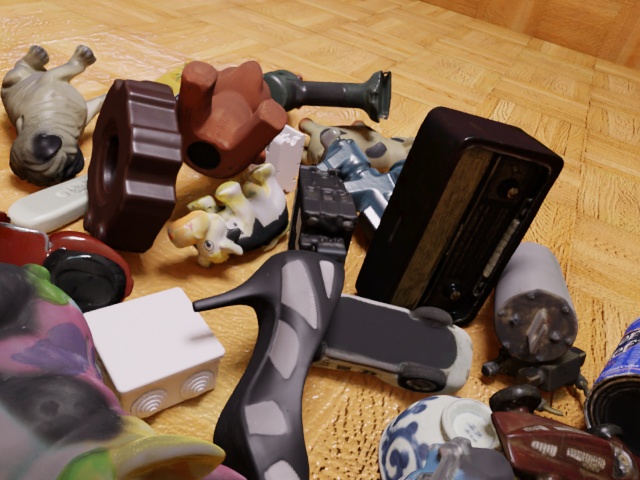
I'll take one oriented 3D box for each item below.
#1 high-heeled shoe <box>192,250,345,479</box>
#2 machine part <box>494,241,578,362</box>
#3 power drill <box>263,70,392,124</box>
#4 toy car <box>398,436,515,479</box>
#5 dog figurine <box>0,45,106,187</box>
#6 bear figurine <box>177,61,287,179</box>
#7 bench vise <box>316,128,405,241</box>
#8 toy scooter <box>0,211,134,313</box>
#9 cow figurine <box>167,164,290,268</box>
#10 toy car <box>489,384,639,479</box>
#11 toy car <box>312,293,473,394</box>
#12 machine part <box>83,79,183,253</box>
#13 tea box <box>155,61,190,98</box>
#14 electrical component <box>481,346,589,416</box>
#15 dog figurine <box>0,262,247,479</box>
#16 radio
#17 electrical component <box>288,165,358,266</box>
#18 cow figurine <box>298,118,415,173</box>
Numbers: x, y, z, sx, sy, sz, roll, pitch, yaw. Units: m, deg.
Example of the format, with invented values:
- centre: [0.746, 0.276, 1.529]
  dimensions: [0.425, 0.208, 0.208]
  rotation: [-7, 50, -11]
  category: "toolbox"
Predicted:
- centre: [-0.009, 0.119, 0.415]
  dimensions: [0.145, 0.086, 0.249]
  rotation: [-7, 61, -29]
  category: "high-heeled shoe"
- centre: [0.227, 0.060, 0.580]
  dimensions: [0.079, 0.079, 0.243]
  rotation: [22, 22, 10]
  category: "machine part"
- centre: [0.005, -0.229, 0.829]
  dimensions: [0.207, 0.085, 0.232]
  rotation: [12, 19, 12]
  category: "power drill"
- centre: [0.081, 0.200, 0.331]
  dimensions: [0.161, 0.103, 0.109]
  rotation: [57, 47, -17]
  category: "toy car"
- centre: [-0.366, -0.147, 0.683]
  dimensions: [0.172, 0.121, 0.190]
  rotation: [-9, 46, 25]
  category: "dog figurine"
- centre: [-0.095, -0.162, 0.627]
  dimensions: [0.120, 0.132, 0.196]
  rotation: [30, 43, -11]
  category: "bear figurine"
- centre: [0.111, -0.076, 0.710]
  dimensions: [0.241, 0.128, 0.224]
  rotation: [-26, 57, -21]
  category: "bench vise"
- centre: [-0.267, 0.017, 0.490]
  dimensions: [0.184, 0.075, 0.135]
  rotation: [15, 3, -25]
  category: "toy scooter"
- centre: [-0.096, -0.015, 0.604]
  dimensions: [0.068, 0.098, 0.167]
  rotation: [-14, 20, 36]
  category: "cow figurine"
- centre: [0.205, 0.170, 0.412]
  dimensions: [0.202, 0.053, 0.089]
  rotation: [30, 35, -31]
  category: "toy car"
- centre: [0.044, 0.091, 0.509]
  dimensions: [0.202, 0.056, 0.073]
  rotation: [14, 61, 1]
  category: "toy car"
- centre: [-0.197, -0.077, 0.556]
  dimensions: [0.056, 0.179, 0.179]
  rotation: [7, 32, -35]
  category: "machine part"
- centre: [-0.177, -0.188, 0.797]
  dimensions: [0.098, 0.068, 0.170]
  rotation: [-39, 57, -20]
  category: "tea box"
- centre: [0.223, 0.135, 0.540]
  dimensions: [0.102, 0.045, 0.078]
  rotation: [-13, 14, -38]
  category: "electrical component"
- centre: [-0.150, 0.106, 0.332]
  dimensions: [0.219, 0.108, 0.191]
  rotation: [5, 52, 7]
  category: "dog figurine"
- centre: [0.134, -0.010, 0.549]
  dimensions: [0.131, 0.229, 0.073]
  rotation: [4, 36, -23]
  category: "radio"
- centre: [-0.001, -0.002, 0.584]
  dimensions: [0.058, 0.114, 0.134]
  rotation: [4, 36, -9]
  category: "electrical component"
- centre: [0.073, -0.134, 0.828]
  dimensions: [0.195, 0.085, 0.127]
  rotation: [-3, 32, -28]
  category: "cow figurine"
